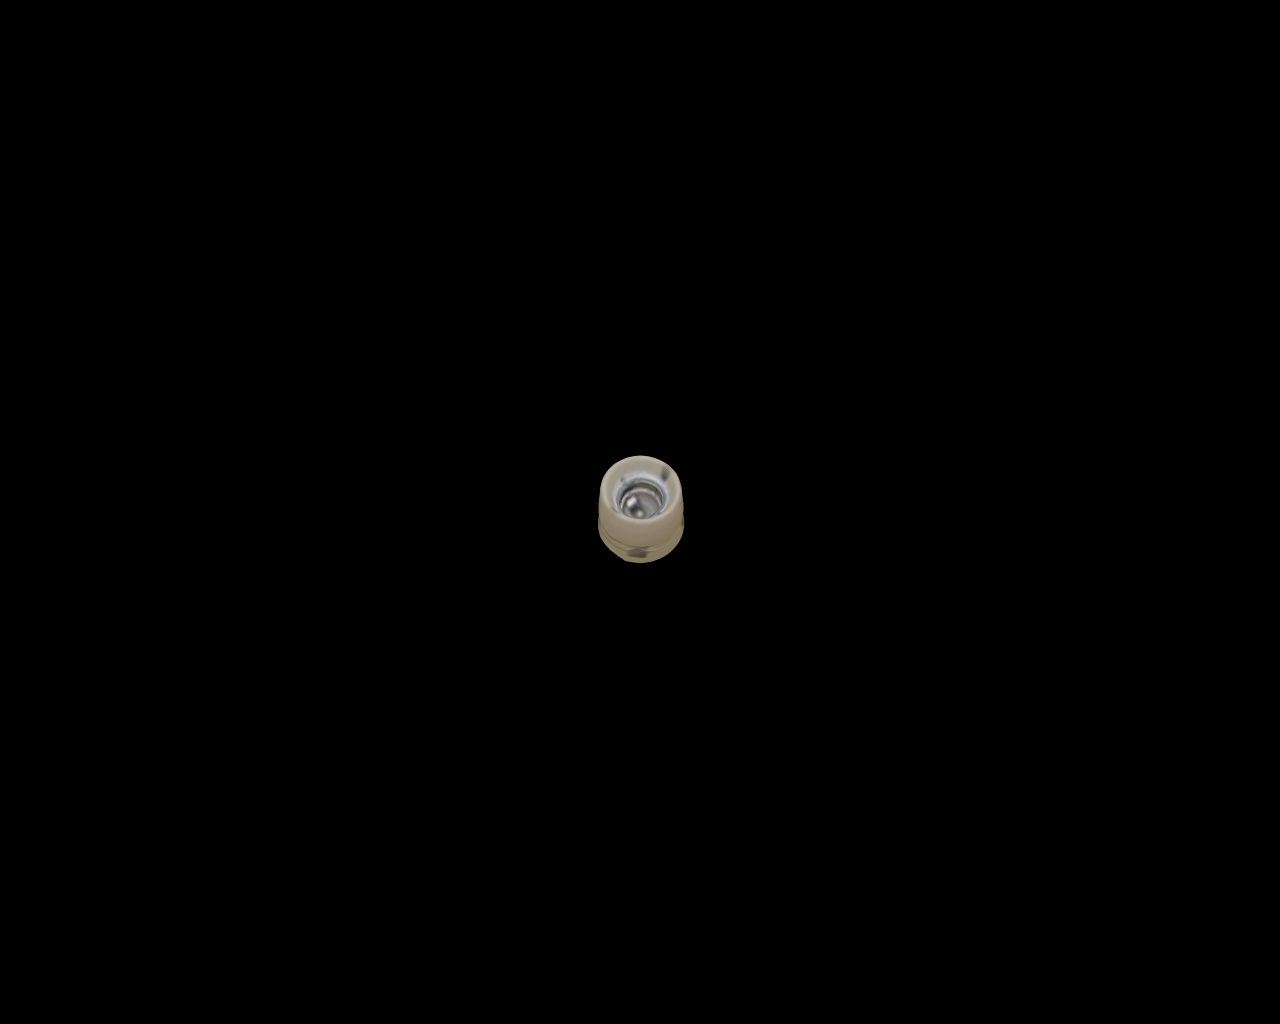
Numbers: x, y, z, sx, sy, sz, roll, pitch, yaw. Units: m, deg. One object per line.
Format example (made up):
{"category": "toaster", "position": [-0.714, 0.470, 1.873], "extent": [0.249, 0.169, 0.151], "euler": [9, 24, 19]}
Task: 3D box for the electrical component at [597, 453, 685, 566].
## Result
{"category": "electrical component", "position": [0.001, -0.003, 0.650], "extent": [0.055, 0.055, 0.047], "euler": [0, -30, 0]}
